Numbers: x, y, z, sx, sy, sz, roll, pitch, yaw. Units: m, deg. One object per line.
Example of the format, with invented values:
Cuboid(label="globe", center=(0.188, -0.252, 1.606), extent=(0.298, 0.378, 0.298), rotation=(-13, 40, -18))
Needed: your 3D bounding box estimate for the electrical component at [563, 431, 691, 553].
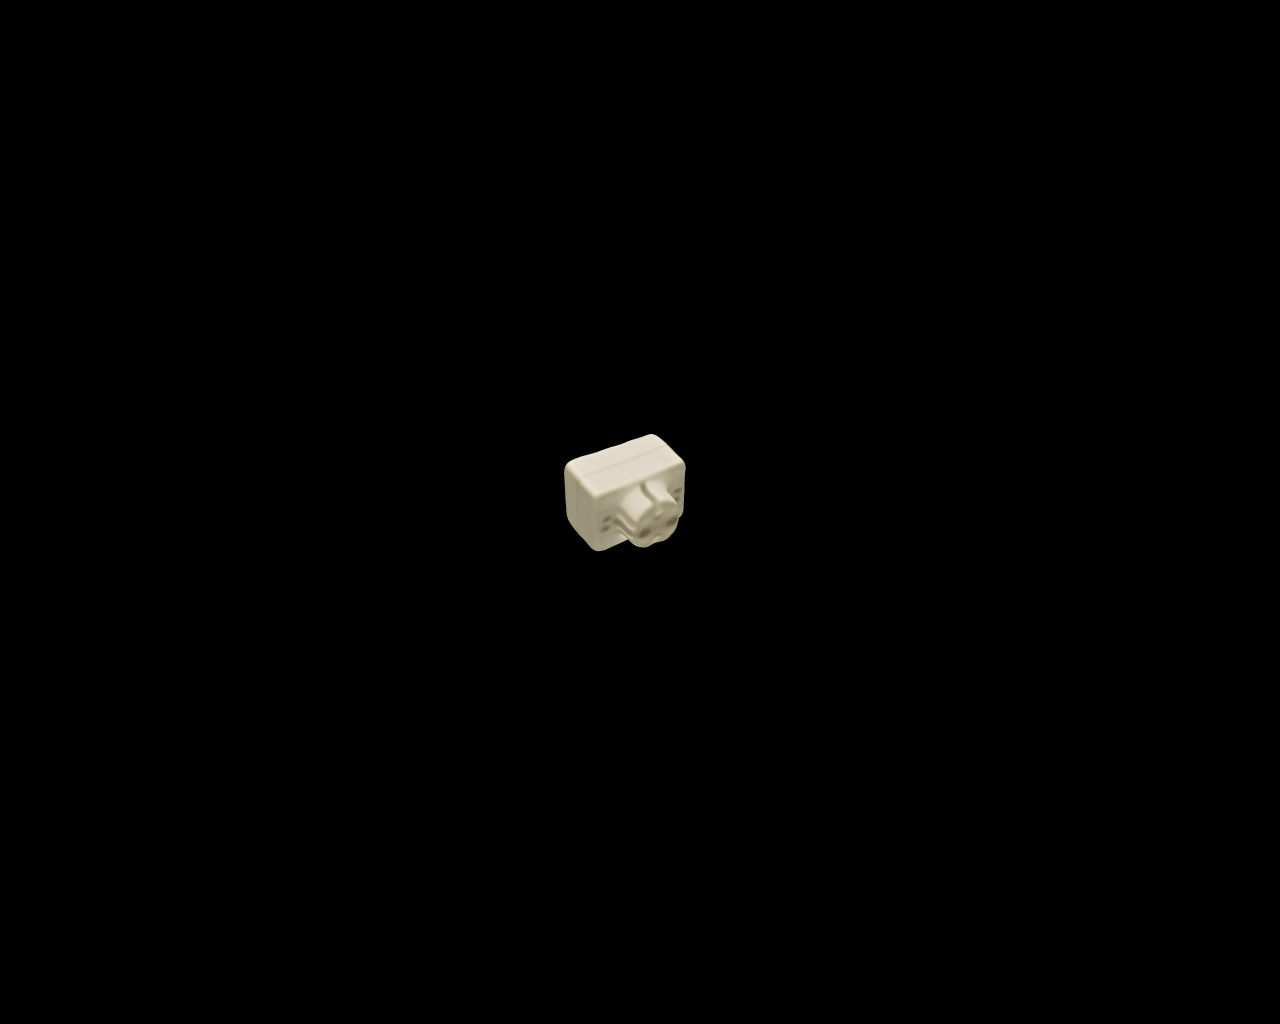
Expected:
Cuboid(label="electrical component", center=(0.001, -0.003, 0.650), extent=(0.066, 0.047, 0.077), rotation=(-22, 45, -23))
